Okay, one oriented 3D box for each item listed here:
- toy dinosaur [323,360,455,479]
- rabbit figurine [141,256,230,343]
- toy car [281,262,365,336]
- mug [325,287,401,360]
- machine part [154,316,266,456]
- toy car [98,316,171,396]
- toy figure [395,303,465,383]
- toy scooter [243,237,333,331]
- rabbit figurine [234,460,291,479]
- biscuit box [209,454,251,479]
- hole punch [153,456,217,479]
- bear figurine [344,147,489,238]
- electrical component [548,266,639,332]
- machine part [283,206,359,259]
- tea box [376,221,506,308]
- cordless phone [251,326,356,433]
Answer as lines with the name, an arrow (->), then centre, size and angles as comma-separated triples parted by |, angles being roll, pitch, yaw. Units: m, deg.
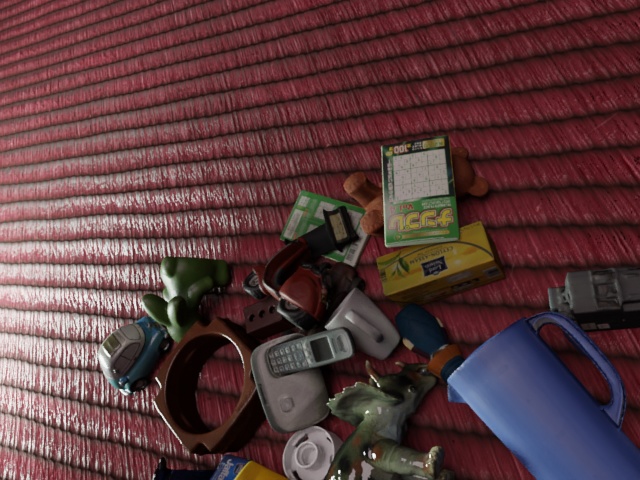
toy dinosaur -> 0.064, 0.355, 0.740 | 0.192, 0.131, 0.404 | 16, 79, 37
rabbit figurine -> -0.253, 0.119, 1.029 | 0.121, 0.159, 0.170 | -3, 83, 19
toy car -> -0.001, 0.129, 0.923 | 0.089, 0.053, 0.202 | 27, 83, 32
mug -> 0.075, 0.135, 0.835 | 0.107, 0.109, 0.081 | 38, 79, -1
machine part -> -0.181, 0.256, 0.951 | 0.201, 0.087, 0.201 | 36, 88, 36
toy car -> -0.382, 0.225, 1.072 | 0.109, 0.102, 0.161 | 38, 93, 35
toy figure -> 0.175, 0.162, 0.802 | 0.064, 0.057, 0.155 | -46, 59, 12
toy scooter -> -0.040, 0.063, 0.906 | 0.184, 0.075, 0.135 | 27, 74, 43
rabbit figurine -> -0.077, 0.438, 0.774 | 0.163, 0.121, 0.173 | 23, 53, 23
biscuit box -> -0.164, 0.435, 0.825 | 0.059, 0.062, 0.203 | 3, 42, 29
hole punch -> -0.215, 0.433, 0.881 | 0.092, 0.115, 0.142 | -6, 67, 20
bear figurine -> 0.160, -0.082, 0.875 | 0.196, 0.131, 0.120 | -31, 59, 23
electrical component -> 0.368, 0.078, 0.690 | 0.134, 0.114, 0.058 | -9, 63, 25
machine part -> -0.002, -0.003, 0.972 | 0.139, 0.039, 0.084 | -29, 68, 17
tea box -> 0.185, 0.043, 0.823 | 0.170, 0.098, 0.068 | -20, 61, 20
cordless phone -> -0.008, 0.210, 0.830 | 0.184, 0.088, 0.146 | -23, 82, 33
